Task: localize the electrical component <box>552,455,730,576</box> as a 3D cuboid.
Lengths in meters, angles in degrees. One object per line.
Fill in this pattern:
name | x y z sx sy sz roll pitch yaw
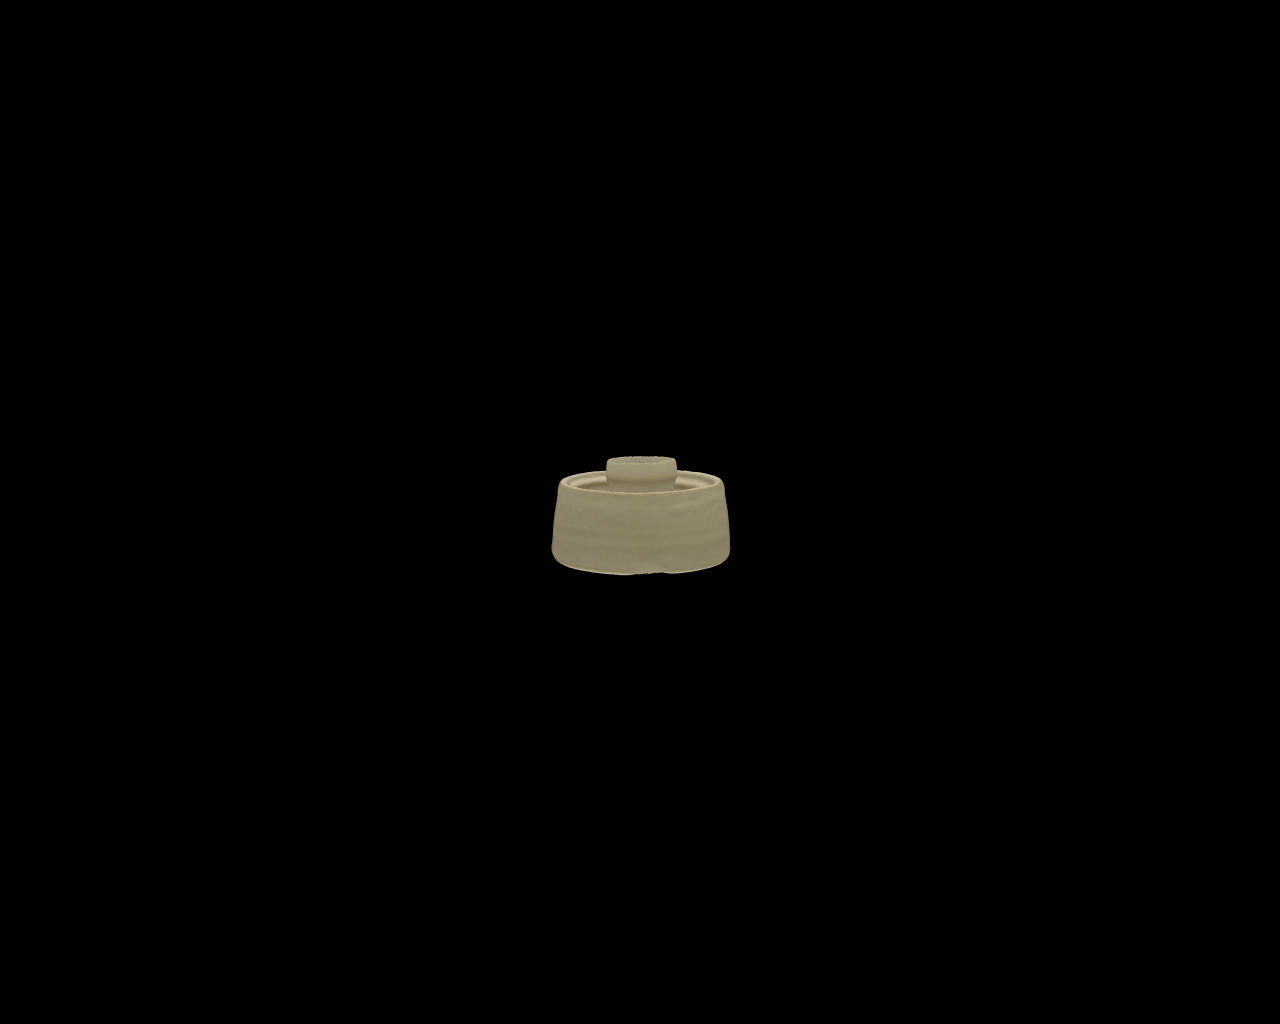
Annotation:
electrical component | 0.001 -0.003 0.650 0.108 0.060 0.108 0 10 0
